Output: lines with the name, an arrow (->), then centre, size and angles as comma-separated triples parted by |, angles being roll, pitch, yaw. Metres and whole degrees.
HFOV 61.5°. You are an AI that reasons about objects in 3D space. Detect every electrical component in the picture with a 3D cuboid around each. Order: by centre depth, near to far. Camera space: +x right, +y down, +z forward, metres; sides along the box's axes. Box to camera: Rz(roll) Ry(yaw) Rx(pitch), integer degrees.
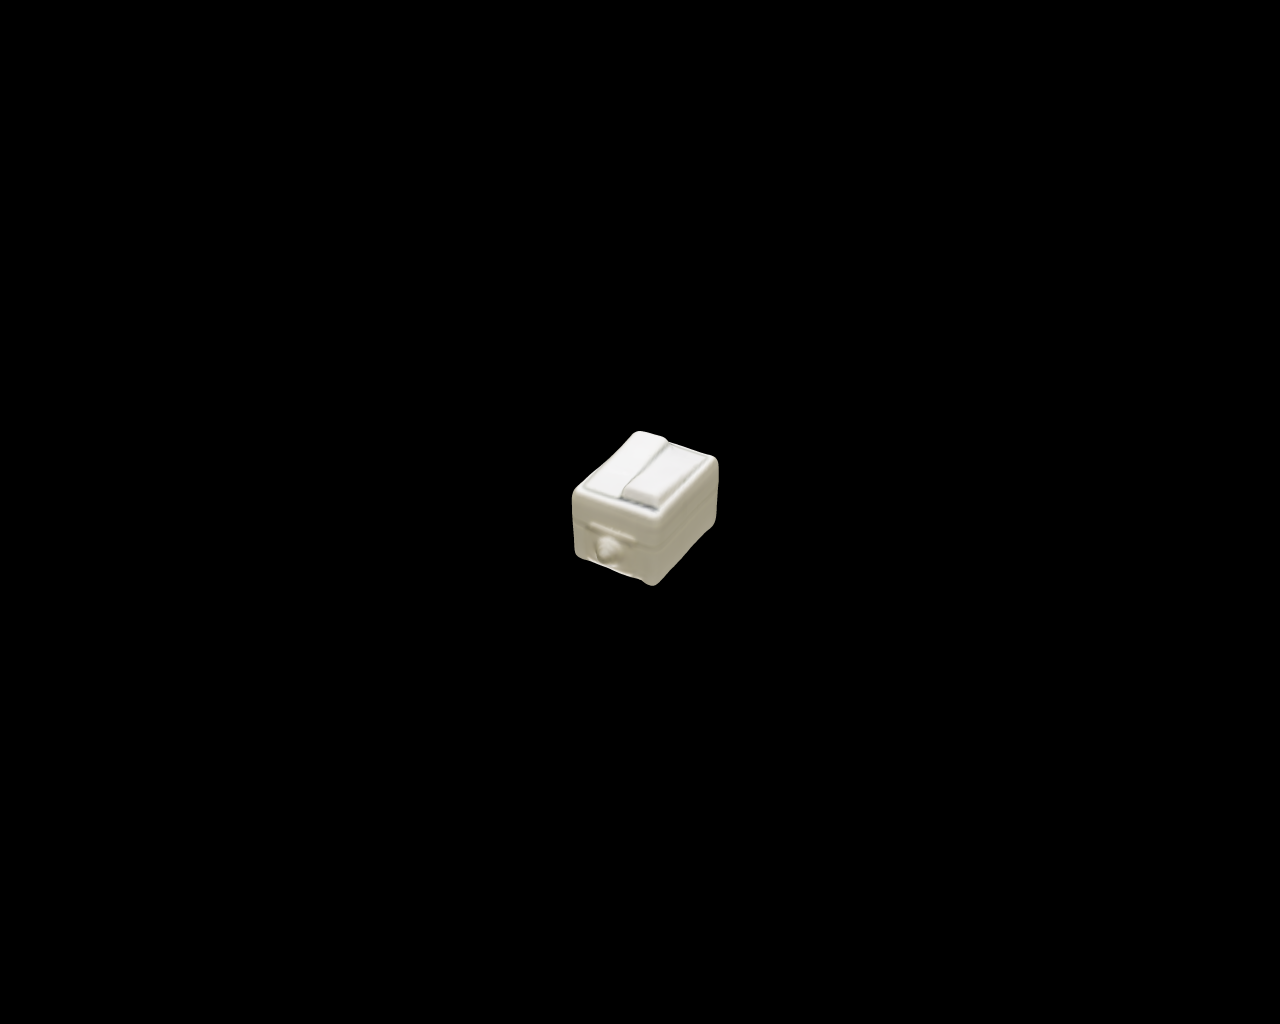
electrical component -> 0.001, -0.003, 0.650 | 0.062, 0.061, 0.096 | 20, 41, 25
